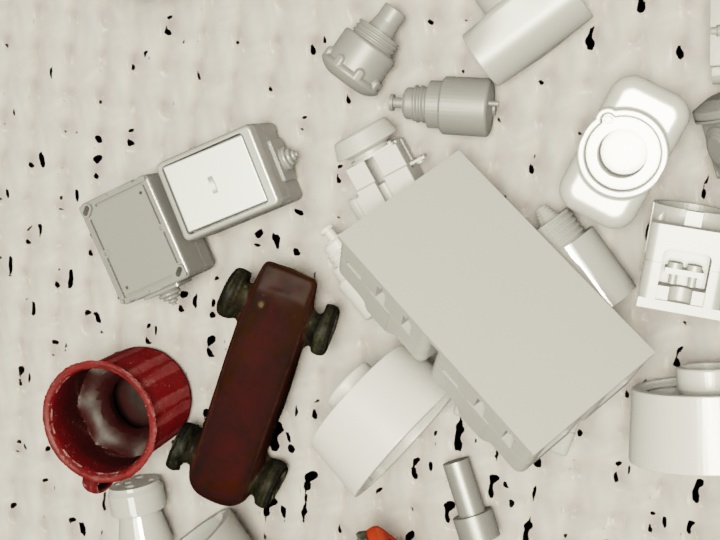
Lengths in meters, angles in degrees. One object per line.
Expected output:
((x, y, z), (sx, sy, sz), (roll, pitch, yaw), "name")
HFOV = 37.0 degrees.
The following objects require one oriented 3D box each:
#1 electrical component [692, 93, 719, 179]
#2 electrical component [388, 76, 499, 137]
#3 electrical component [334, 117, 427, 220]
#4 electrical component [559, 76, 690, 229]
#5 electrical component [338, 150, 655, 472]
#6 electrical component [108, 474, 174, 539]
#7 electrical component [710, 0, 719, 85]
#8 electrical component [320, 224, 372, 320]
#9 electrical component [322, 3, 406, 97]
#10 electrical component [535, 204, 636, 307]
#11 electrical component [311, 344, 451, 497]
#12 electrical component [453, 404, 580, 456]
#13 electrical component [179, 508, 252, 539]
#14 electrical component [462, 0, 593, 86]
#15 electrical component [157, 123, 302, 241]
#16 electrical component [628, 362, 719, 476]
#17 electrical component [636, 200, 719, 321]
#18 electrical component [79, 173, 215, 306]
((0.254, -0.091, 0.673), (0.080, 0.080, 0.051), (-16, 99, 17), "electrical component")
((0.059, -0.114, 0.744), (0.078, 0.040, 0.040), (6, 100, 15), "electrical component")
((0.013, -0.074, 0.762), (0.066, 0.048, 0.055), (-27, 98, 18), "electrical component")
((0.174, -0.078, 0.708), (0.054, 0.059, 0.095), (29, 105, 10), "electrical component")
((0.084, 0.027, 0.711), (0.105, 0.060, 0.186), (-36, 72, -18), "electrical component")
((-0.175, 0.195, 0.857), (0.045, 0.045, 0.055), (-8, 96, 17), "electrical component")
((0.253, -0.152, 0.682), (0.055, 0.048, 0.066), (1, 99, 23), "electrical component")
((0.000, 0.000, 0.779), (0.040, 0.040, 0.078), (-40, 86, 18), "electrical component")
((0.007, -0.156, 0.751), (0.048, 0.048, 0.062), (38, 99, 7), "electrical component")
((0.147, -0.010, 0.734), (0.043, 0.043, 0.081), (-36, 88, 18), "electrical component")
((0.012, 0.100, 0.759), (0.060, 0.108, 0.108), (43, 107, 12), "electrical component")
((0.119, 0.076, 0.754), (0.083, 0.047, 0.075), (20, 103, 11), "electrical component")
((-0.121, 0.240, 0.819), (0.108, 0.108, 0.060), (-38, 93, 18), "electrical component")
((0.102, -0.178, 0.720), (0.077, 0.043, 0.079), (-35, 88, 18), "electrical component")
((-0.090, -0.067, 0.783), (0.096, 0.061, 0.061), (-21, 93, 18), "electrical component")
((0.228, 0.092, 0.697), (0.108, 0.108, 0.060), (-3, 91, 16), "electrical component")
((0.257, -0.002, 0.680), (0.150, 0.089, 0.061), (10, 101, 14), "electrical component")
((-0.154, -0.019, 0.808), (0.062, 0.061, 0.096), (-23, 92, 18), "electrical component")
